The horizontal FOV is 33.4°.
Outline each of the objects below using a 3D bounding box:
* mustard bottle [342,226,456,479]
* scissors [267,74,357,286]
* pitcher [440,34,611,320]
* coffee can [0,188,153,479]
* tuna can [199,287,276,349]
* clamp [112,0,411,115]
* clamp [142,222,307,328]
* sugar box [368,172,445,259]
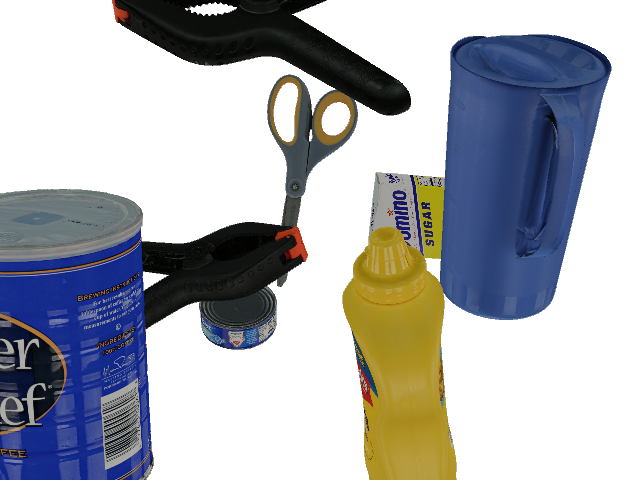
[{"bbox_3d":[0.047,0.072,0.636,0.058,0.191,0.096,-7,37,2],"label":"mustard bottle"},{"bbox_3d":[-0.005,-0.061,1.025,0.096,0.202,0.016,-7,-1,3],"label":"scissors"},{"bbox_3d":[0.172,-0.049,0.938,0.145,0.243,0.149,19,34,27],"label":"pitcher"},{"bbox_3d":[-0.139,0.054,0.543,0.103,0.140,0.103,0,17,0],"label":"coffee can"},{"bbox_3d":[-0.091,0.082,1.184,0.086,0.034,0.086,0,36,0],"label":"tuna can"},{"bbox_3d":[-0.034,-0.144,0.703,0.210,0.164,0.036,-1,-39,-1],"label":"clamp"},{"bbox_3d":[-0.097,0.029,0.819,0.172,0.039,0.120,-12,40,17],"label":"clamp"},{"bbox_3d":[0.148,-0.026,1.254,0.176,0.093,0.048,2,23,-4],"label":"sugar box"}]
